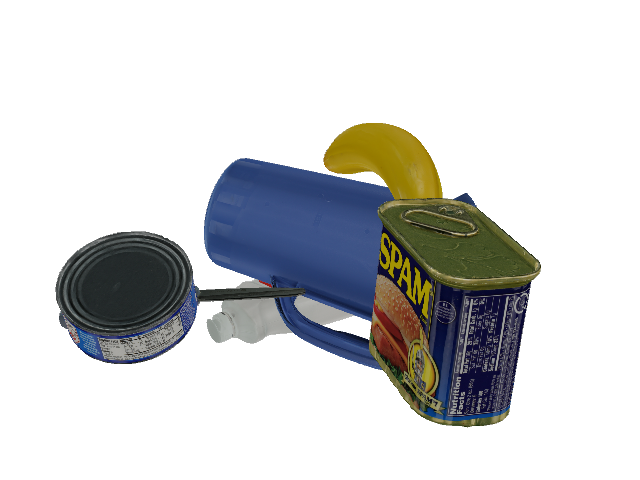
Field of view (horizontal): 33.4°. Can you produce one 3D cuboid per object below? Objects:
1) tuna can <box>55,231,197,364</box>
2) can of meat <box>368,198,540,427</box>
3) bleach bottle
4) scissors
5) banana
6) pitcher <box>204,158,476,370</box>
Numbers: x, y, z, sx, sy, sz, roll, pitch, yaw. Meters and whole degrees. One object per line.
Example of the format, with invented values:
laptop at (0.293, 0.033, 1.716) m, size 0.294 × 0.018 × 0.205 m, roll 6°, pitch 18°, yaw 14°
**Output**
tuna can at (-0.121, 0.036, 0.676) m, size 0.086 × 0.086 × 0.034 m, roll 0°, pitch -44°, yaw 4°
can of meat at (0.064, 0.035, 0.548) m, size 0.057 × 0.084 × 0.102 m, roll -3°, pitch 24°, yaw -18°
bleach bottle at (-0.008, 0.061, 1.206) m, size 0.250 × 0.068 × 0.103 m, roll -22°, pitch 37°, yaw -27°
scissors at (-0.121, 0.052, 0.860) m, size 0.202 × 0.016 × 0.096 m, roll 3°, pitch 22°, yaw 15°
banana at (0.045, -0.051, 0.780) m, size 0.037 × 0.070 × 0.198 m, roll 23°, pitch 16°, yaw -26°
pitcher at (0.015, 0.011, 0.989) m, size 0.243 × 0.145 × 0.149 m, roll 16°, pitch 20°, yaw 17°
